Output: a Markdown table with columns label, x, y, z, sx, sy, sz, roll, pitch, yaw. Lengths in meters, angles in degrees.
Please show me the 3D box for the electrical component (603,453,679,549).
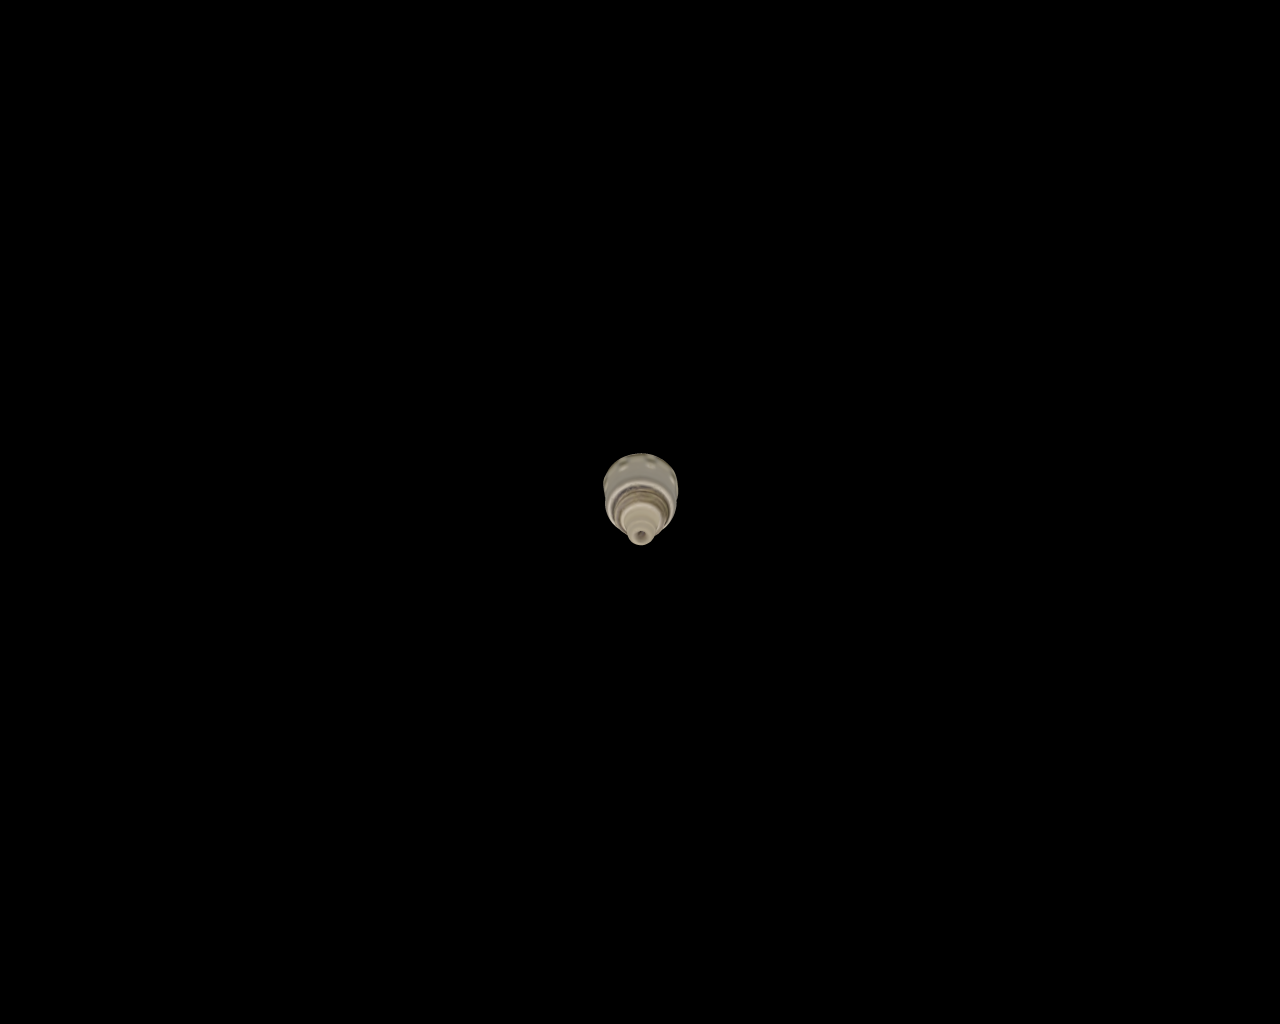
| label | x | y | z | sx | sy | sz | roll | pitch | yaw |
| --- | --- | --- | --- | --- | --- | --- | --- | --- | --- |
| electrical component | 0.001 | -0.003 | 0.650 | 0.048 | 0.048 | 0.062 | 0 | 35 | 0 |
